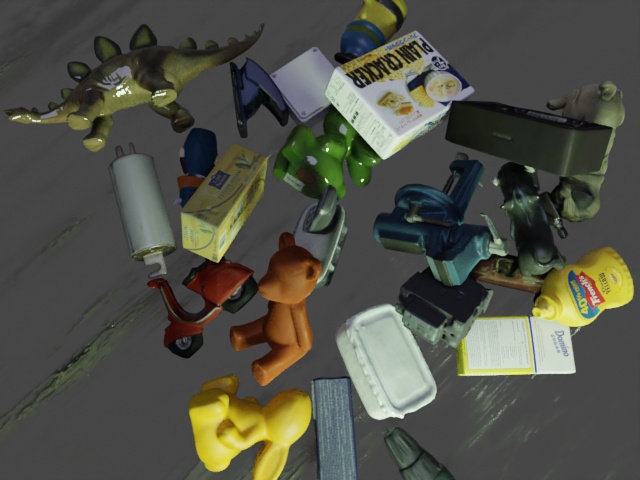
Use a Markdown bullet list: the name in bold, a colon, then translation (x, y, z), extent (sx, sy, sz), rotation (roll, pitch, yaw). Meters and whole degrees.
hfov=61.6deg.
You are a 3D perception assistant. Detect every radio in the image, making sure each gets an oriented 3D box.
- **radio**: translation (0.327, -0.167, 0.853), extent (0.131, 0.230, 0.073), rotation (-10, 119, -35)

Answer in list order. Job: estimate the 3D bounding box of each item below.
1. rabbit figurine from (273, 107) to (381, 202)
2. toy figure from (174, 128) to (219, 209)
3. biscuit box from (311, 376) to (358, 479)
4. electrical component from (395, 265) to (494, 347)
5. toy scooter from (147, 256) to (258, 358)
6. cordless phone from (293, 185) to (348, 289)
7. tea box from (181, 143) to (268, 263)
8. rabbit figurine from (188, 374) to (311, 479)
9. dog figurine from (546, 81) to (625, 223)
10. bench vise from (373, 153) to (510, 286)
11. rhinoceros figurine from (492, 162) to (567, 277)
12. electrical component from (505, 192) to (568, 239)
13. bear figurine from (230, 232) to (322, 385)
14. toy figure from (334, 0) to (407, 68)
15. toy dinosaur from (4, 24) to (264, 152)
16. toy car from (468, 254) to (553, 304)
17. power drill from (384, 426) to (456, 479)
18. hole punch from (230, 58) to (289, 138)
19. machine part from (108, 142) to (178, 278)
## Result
- **rabbit figurine**: translation (0.026, -0.158, 0.912), extent (0.159, 0.121, 0.170), rotation (31, 63, 4)
- **toy figure**: translation (-0.212, -0.114, 0.928), extent (0.064, 0.057, 0.154), rotation (7, 81, 7)
- **biscuit box**: translation (0.022, 0.313, 0.819), extent (0.063, 0.059, 0.202), rotation (-3, 75, -2)
- **electrical component**: translation (0.186, 0.099, 0.830), extent (0.115, 0.058, 0.134), rotation (28, 43, 27)
- **toy scooter**: translation (-0.199, 0.087, 0.867), extent (0.184, 0.075, 0.135), rotation (-43, 85, -6)
- **cordless phone**: translation (-0.002, -0.002, 0.834), extent (0.089, 0.184, 0.146), rotation (20, 77, 0)
- **tea box**: translation (-0.152, -0.061, 0.865), extent (0.068, 0.098, 0.170), rotation (23, 52, 4)
- **rabbit figurine**: translation (-0.095, 0.278, 0.798), extent (0.173, 0.122, 0.162), rotation (-11, 81, -3)
- **dog figurine**: translation (0.442, -0.139, 0.880), extent (0.121, 0.172, 0.190), rotation (-3, 69, 11)
- **bench vise**: translation (0.208, -0.050, 0.857), extent (0.128, 0.224, 0.240), rotation (51, 58, -32)
- **rhinoceros figurine**: translation (0.320, -0.032, 0.837), extent (0.073, 0.112, 0.190), rotation (-21, 59, 30)
- **electrical component**: translation (0.360, -0.040, 0.905), extent (0.078, 0.045, 0.102), rotation (-24, 79, 34)
- **bear figurine**: translation (-0.063, 0.098, 0.799), extent (0.132, 0.195, 0.120), rotation (-22, 45, -26)
- **toy figure**: translation (0.093, -0.376, 0.982), extent (0.089, 0.082, 0.180), rotation (27, 73, -5)
- **toy dinosaur**: translation (-0.295, -0.284, 0.933), extent (0.471, 0.105, 0.199), rotation (-18, 63, -17)
- **toy car**: translation (0.315, 0.051, 0.890), extent (0.202, 0.053, 0.089), rotation (13, 74, 4)
- **power drill**: translation (0.129, 0.425, 0.789), extent (0.232, 0.086, 0.207), rotation (42, 72, 7)
- **hole punch**: translation (-0.106, -0.246, 0.926), extent (0.092, 0.142, 0.115), rotation (-11, 90, -1)
- **machine part**: translation (-0.298, -0.054, 0.902), extent (0.079, 0.079, 0.243), rotation (-18, 76, -5)
